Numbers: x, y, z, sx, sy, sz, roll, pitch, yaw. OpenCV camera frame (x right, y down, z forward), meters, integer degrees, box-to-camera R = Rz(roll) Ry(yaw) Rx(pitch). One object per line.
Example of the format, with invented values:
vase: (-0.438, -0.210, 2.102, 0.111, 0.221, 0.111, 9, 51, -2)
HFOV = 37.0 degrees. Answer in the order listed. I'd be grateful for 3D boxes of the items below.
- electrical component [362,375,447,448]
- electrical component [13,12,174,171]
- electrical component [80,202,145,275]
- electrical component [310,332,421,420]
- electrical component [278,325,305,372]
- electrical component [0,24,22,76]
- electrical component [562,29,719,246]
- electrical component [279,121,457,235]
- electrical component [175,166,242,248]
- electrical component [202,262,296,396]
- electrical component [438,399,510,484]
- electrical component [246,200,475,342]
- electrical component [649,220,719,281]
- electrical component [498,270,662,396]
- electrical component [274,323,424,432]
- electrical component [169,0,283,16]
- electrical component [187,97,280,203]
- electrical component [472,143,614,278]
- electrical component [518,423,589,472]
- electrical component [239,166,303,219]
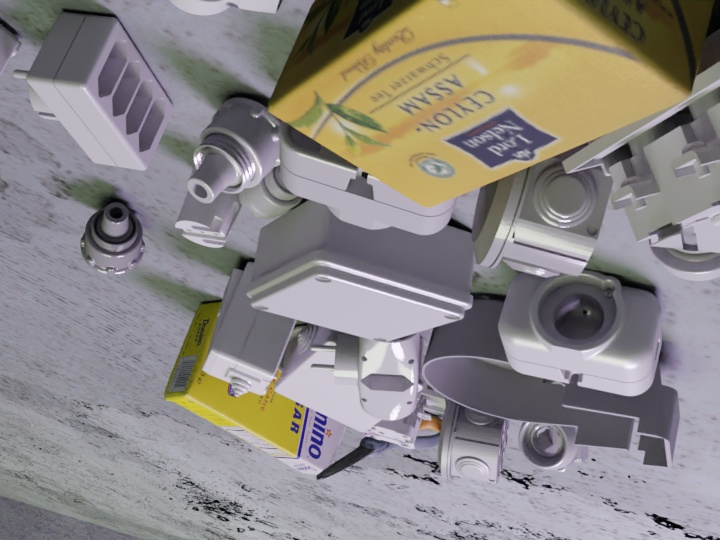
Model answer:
electrical component: (0.033, 0.118, 0.930, 0.081, 0.063, 0.042, 13, 158, 14)
electrical component: (-0.161, -0.102, 0.611, 0.076, 0.047, 0.083, 10, 156, 20)
electrical component: (-0.184, -0.028, 0.803, 0.048, 0.048, 0.062, 22, 151, -5)
electrical component: (0.003, 0.065, 0.777, 0.079, 0.043, 0.077, 3, 128, 4)
electrical component: (-0.038, 0.079, 0.924, 0.055, 0.045, 0.045, 34, 153, -32)
electrical component: (-0.250, -0.107, 0.608, 0.062, 0.096, 0.061, -2, 149, 41)
electrical component: (0.150, -0.057, 0.426, 0.079, 0.063, 0.121, -15, 171, -26)
electrical component: (0.008, -0.059, 0.564, 0.095, 0.053, 0.059, 18, 157, 4)
electrical component: (-0.095, -0.043, 0.693, 0.040, 0.046, 0.040, 16, 157, 7)
electrical component: (-0.086, 0.050, 0.830, 0.061, 0.096, 0.061, 23, 157, -6)
electrical component: (0.097, 0.139, 0.908, 0.051, 0.080, 0.080, 9, 155, 13)
electrical component: (0.000, 0.000, 0.679, 0.109, 0.056, 0.109, 17, 160, -25)
electrical component: (0.163, -0.027, 0.522, 0.066, 0.048, 0.055, 7, 147, 27)
electrical component: (0.138, 0.037, 0.674, 0.095, 0.053, 0.059, 11, 156, 21)
electrical component: (-0.007, 0.075, 0.855, 0.100, 0.048, 0.100, 28, 136, -20)
electrical component: (-0.067, -0.136, 0.462, 0.077, 0.044, 0.079, 22, 157, -6)
electrical component: (-0.072, -0.063, 0.602, 0.048, 0.062, 0.048, 22, 141, 19)
electrical component: (0.087, -0.036, 0.520, 0.051, 0.080, 0.080, 15, 157, -2)
electrical component: (0.156, 0.132, 0.857, 0.048, 0.066, 0.055, 6, -174, 31)
electrical component: (-0.047, -0.053, 0.646, 0.035, 0.035, 0.061, 30, 152, -23)
